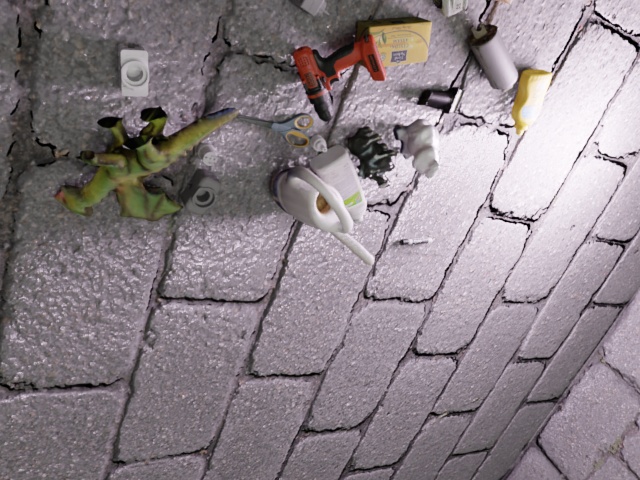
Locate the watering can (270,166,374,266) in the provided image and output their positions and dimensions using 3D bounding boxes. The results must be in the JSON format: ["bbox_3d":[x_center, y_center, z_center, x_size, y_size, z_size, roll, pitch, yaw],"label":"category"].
[{"bbox_3d":[0.004,-0.065,1.289,0.105,0.226,0.341,-48,134,-15],"label":"watering can"}]

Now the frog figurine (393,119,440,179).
[{"bbox_3d":[0.280,-0.242,1.362,0.123,0.162,0.134,-19,129,-18],"label":"frog figurine"}]

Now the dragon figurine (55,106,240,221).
[{"bbox_3d":[-0.362,-0.146,1.111,0.412,0.125,0.237,-13,137,-14],"label":"dragon figurine"}]
